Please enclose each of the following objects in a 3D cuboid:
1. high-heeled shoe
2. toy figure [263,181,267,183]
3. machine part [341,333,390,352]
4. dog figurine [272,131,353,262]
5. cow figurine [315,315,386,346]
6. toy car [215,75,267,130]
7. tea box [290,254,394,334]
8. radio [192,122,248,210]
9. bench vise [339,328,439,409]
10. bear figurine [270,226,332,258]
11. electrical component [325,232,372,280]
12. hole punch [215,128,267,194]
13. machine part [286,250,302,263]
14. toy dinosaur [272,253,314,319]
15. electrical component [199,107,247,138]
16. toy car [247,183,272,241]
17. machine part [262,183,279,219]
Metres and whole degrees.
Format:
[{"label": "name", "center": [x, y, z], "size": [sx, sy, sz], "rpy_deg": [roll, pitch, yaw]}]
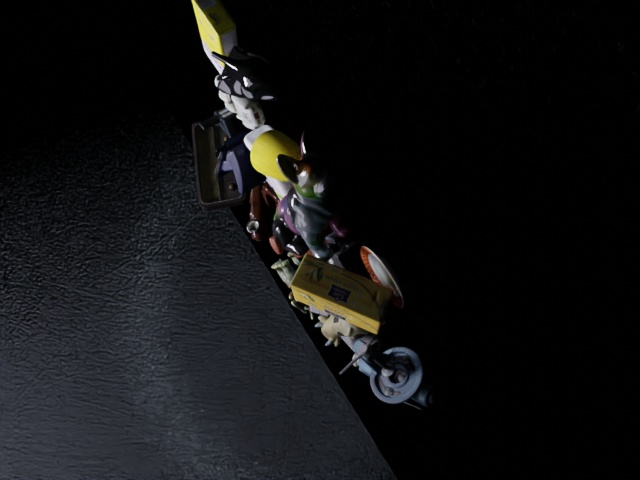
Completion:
[{"label": "high-heeled shoe", "center": [-0.112, -0.282, 0.965], "size": [0.145, 0.086, 0.249], "rpy_deg": [28, -172, 0]}, {"label": "toy figure", "center": [-0.170, -0.216, 1.355], "size": [0.154, 0.058, 0.064], "rpy_deg": [55, 176, -11]}, {"label": "machine part", "center": [0.106, 0.250, 1.365], "size": [0.079, 0.079, 0.243], "rpy_deg": [64, 169, -29]}, {"label": "dog figurine", "center": [-0.030, -0.081, 0.953], "size": [0.192, 0.108, 0.219], "rpy_deg": [16, 139, 40]}, {"label": "cow figurine", "center": [0.065, 0.197, 1.274], "size": [0.085, 0.127, 0.195], "rpy_deg": [61, 167, 0]}, {"label": "toy car", "center": [-0.172, -0.296, 1.138], "size": [0.202, 0.056, 0.073], "rpy_deg": [46, 164, 46]}, {"label": "tea box", "center": [0.039, 0.097, 0.954], "size": [0.170, 0.068, 0.098], "rpy_deg": [20, 160, 12]}, {"label": "radio", "center": [-0.268, -0.201, 1.449], "size": [0.073, 0.131, 0.229], "rpy_deg": [159, 105, -82]}, {"label": "bench vise", "center": [0.131, 0.262, 1.129], "size": [0.224, 0.129, 0.240], "rpy_deg": [35, 173, 46]}, {"label": "bear figurine", "center": [-0.004, 0.053, 1.184], "size": [0.120, 0.132, 0.195], "rpy_deg": [11, 128, 53]}, {"label": "electrical component", "center": [0.059, 0.046, 1.069], "size": [0.134, 0.058, 0.115], "rpy_deg": [61, 167, -12]}, {"label": "hole punch", "center": [-0.163, -0.177, 1.194], "size": [0.092, 0.142, 0.115], "rpy_deg": [39, 139, 15]}, {"label": "machine part", "center": [-0.045, 0.034, 1.437], "size": [0.139, 0.084, 0.039], "rpy_deg": [59, 146, 10]}, {"label": "toy dinosaur", "center": [-0.042, 0.123, 1.598], "size": [0.192, 0.131, 0.405], "rpy_deg": [59, 175, -4]}, {"label": "electrical component", "center": [-0.207, -0.266, 1.214], "size": [0.075, 0.119, 0.047], "rpy_deg": [42, 160, 48]}, {"label": "toy car", "center": [-0.163, -0.096, 1.424], "size": [0.089, 0.053, 0.202], "rpy_deg": [19, -113, -67]}, {"label": "machine part", "center": [-0.080, -0.071, 1.360], "size": [0.179, 0.056, 0.179], "rpy_deg": [54, 167, 18]}]
